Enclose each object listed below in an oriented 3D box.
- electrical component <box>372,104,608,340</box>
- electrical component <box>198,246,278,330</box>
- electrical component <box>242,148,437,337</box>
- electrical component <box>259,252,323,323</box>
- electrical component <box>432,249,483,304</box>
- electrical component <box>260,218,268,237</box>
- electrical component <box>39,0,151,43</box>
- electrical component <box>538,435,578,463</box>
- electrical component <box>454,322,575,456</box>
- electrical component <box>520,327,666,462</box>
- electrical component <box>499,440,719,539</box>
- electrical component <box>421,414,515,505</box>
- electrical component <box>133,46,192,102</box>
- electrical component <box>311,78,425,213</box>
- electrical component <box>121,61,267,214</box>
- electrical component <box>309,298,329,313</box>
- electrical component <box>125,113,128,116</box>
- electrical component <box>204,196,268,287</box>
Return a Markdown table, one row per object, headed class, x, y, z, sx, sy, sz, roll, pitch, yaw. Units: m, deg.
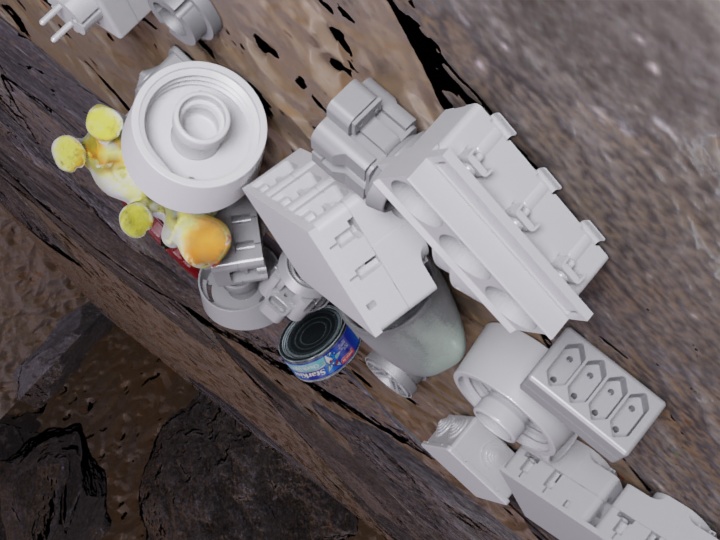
| class | x | y | z | sx | sy | sz | roll | pitch | yaw |
| --- | --- | --- | --- | --- | --- | --- | --- | --- | --- |
| electrical component | 0.075 | -0.027 | 0.589 | 0.121 | 0.063 | 0.079 | 46 | 165 | -18 |
| electrical component | -0.126 | 0.018 | 1.174 | 0.099 | 0.099 | 0.064 | 35 | 158 | 25 |
| electrical component | -0.014 | -0.026 | 0.752 | 0.089 | 0.062 | 0.150 | 58 | 170 | -25 |
| electrical component | -0.056 | 0.008 | 1.012 | 0.058 | 0.078 | 0.057 | 42 | 144 | 0 |
| electrical component | 0.079 | -0.003 | 0.688 | 0.081 | 0.043 | 0.043 | 31 | 162 | 35 |
| electrical component | -0.145 | -0.053 | 1.094 | 0.073 | 0.052 | 0.138 | 50 | 164 | -11 |
| electrical component | -0.199 | -0.196 | 0.774 | 0.047 | 0.076 | 0.065 | 35 | 164 | 25 |
| electrical component | 0.153 | 0.131 | 0.896 | 0.046 | 0.040 | 0.040 | 40 | 166 | 30 |
| electrical component | 0.122 | 0.099 | 0.837 | 0.108 | 0.060 | 0.108 | 38 | 165 | 12 |
| electrical component | 0.157 | 0.091 | 0.751 | 0.083 | 0.047 | 0.075 | 39 | 165 | 10 |
| electrical component | 0.222 | 0.218 | 0.926 | 0.186 | 0.060 | 0.105 | 30 | 162 | 37 |
| electrical component | 0.123 | 0.198 | 1.139 | 0.100 | 0.048 | 0.100 | 44 | 165 | -7 |
| electrical component | -0.140 | -0.125 | 0.883 | 0.100 | 0.048 | 0.100 | 43 | 165 | -7 |
| electrical component | 0.010 | -0.072 | 0.641 | 0.057 | 0.058 | 0.078 | 42 | 166 | 11 |
| electrical component | -0.120 | -0.102 | 0.795 | 0.108 | 0.108 | 0.060 | 42 | 159 | -2 |
| electrical component | -0.059 | 0.024 | 1.116 | 0.043 | 0.043 | 0.081 | 43 | 165 | -6 |
| electrical component | -0.189 | -0.128 | 1.012 | 0.064 | 0.042 | 0.081 | 41 | 166 | -6 |
| electrical component | -0.119 | -0.035 | 0.985 | 0.050 | 0.056 | 0.089 | 88 | 173 | -70 |
